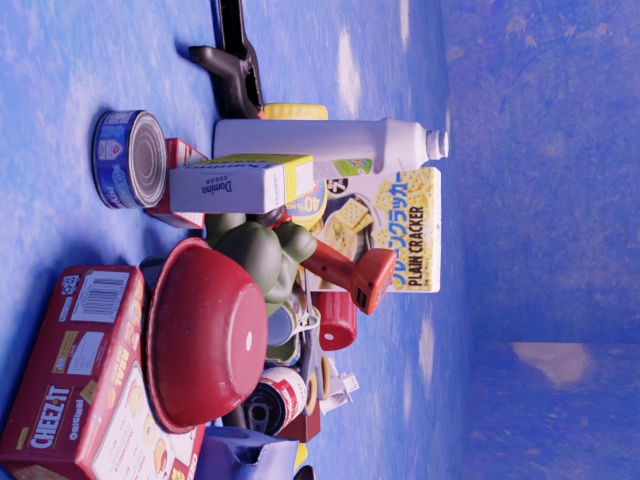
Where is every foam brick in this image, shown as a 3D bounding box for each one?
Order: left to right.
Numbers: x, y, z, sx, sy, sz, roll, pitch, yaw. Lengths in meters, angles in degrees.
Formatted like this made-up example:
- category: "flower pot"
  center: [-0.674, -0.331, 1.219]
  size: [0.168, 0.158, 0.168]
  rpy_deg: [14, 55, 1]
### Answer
- category: "foam brick"
  center: [-0.033, 0.231, 1.382]
  size: [0.078, 0.053, 0.051]
  rpy_deg: [-5, 94, -75]

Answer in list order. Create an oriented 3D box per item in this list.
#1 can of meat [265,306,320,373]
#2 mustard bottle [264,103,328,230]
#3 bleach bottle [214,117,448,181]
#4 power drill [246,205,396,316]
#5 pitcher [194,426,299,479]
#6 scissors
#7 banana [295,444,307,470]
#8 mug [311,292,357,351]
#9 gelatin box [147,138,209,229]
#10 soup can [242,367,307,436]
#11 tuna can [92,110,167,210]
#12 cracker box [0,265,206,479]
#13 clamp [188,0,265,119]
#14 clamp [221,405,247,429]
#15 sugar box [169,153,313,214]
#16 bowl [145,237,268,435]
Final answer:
- category: "can of meat"
  center: [-0.040, 0.119, 1.352]
  size: [0.084, 0.057, 0.102]
  rpy_deg: [54, 38, -64]
- category: "mustard bottle"
  center: [-0.037, -0.071, 1.311]
  size: [0.096, 0.058, 0.191]
  rpy_deg: [-2, 94, -34]
- category: "bleach bottle"
  center: [0.015, -0.098, 1.176]
  size: [0.102, 0.251, 0.068]
  rpy_deg: [41, 50, -71]
- category: "power drill"
  center: [-0.008, 0.001, 1.191]
  size: [0.057, 0.188, 0.184]
  rpy_deg: [-56, 167, -18]
- category: "pitcher"
  center: [-0.097, 0.297, 0.999]
  size: [0.149, 0.145, 0.243]
  rpy_deg: [20, 73, -62]
- category: "scissors"
  center: [-0.016, 0.131, 1.303]
  size: [0.096, 0.016, 0.202]
  rpy_deg: [-62, 149, -47]
- category: "banana"
  center: [-0.050, 0.291, 1.357]
  size: [0.070, 0.037, 0.197]
  rpy_deg: [-64, 172, 20]
- category: "mug"
  center: [0.003, 0.104, 1.455]
  size: [0.093, 0.117, 0.081]
  rpy_deg: [22, 49, -27]
- category: "gelatin box"
  center: [-0.136, -0.053, 1.023]
  size: [0.089, 0.030, 0.073]
  rpy_deg: [33, 59, -74]
- category: "soup can"
  center: [-0.059, 0.189, 1.249]
  size: [0.102, 0.068, 0.068]
  rpy_deg: [-14, 103, -76]
- category: "tuna can"
  center: [-0.161, -0.069, 0.914]
  size: [0.086, 0.034, 0.086]
  rpy_deg: [0, 90, -76]
- category: "cracker box"
  center: [-0.160, 0.145, 0.838]
  size: [0.213, 0.072, 0.164]
  rpy_deg: [73, 22, -52]
- category: "clamp"
  center: [-0.095, -0.209, 1.179]
  size: [0.210, 0.036, 0.164]
  rpy_deg: [68, 26, -60]
- category: "clamp"
  center: [-0.077, 0.260, 1.141]
  size: [0.171, 0.039, 0.120]
  rpy_deg: [-110, -175, -54]
- category: "sugar box"
  center: [-0.071, -0.057, 1.024]
  size: [0.176, 0.093, 0.048]
  rpy_deg: [-27, 117, -76]
- category: "bowl"
  center: [-0.082, 0.079, 0.862]
  size: [0.162, 0.055, 0.162]
  rpy_deg: [3, 90, -74]
